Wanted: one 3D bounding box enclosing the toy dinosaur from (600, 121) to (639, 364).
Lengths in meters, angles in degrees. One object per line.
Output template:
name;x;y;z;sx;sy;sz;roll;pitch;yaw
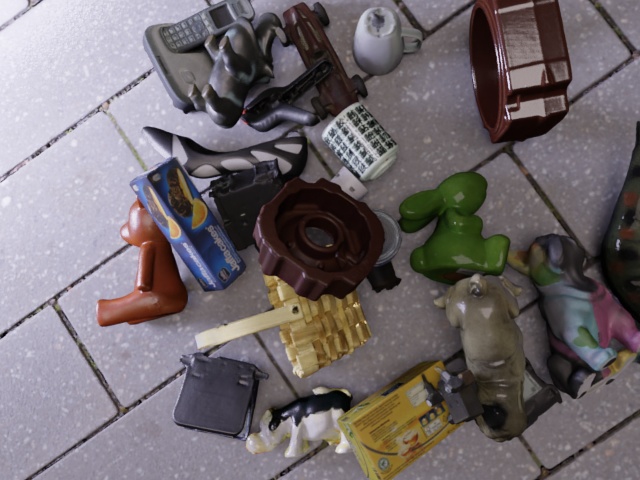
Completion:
toy dinosaur;0.485;0.047;0.772;0.192;0.131;0.405;-28;79;2

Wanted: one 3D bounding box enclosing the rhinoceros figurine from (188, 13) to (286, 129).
rhinoceros figurine;-0.119;-0.262;0.814;0.112;0.073;0.190;30;83;-36

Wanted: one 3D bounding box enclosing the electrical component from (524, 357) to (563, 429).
electrical component;0.284;0.237;0.788;0.119;0.047;0.075;-40;45;-1

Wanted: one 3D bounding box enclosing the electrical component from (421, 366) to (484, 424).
electrical component;0.176;0.207;0.722;0.045;0.102;0.078;-11;70;-15

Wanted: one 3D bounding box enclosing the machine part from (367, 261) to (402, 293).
machine part;0.075;0.018;0.840;0.084;0.039;0.139;-29;83;-6

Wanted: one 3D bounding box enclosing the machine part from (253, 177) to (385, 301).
machine part;-0.001;-0.002;0.728;0.179;0.056;0.179;10;54;-14

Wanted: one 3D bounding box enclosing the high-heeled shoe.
high-heeled shoe;-0.146;-0.153;0.841;0.249;0.086;0.145;32;96;-4

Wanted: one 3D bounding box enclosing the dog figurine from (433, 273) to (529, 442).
dog figurine;0.232;0.158;0.723;0.121;0.172;0.190;-19;51;25

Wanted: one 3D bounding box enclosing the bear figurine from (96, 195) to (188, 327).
bear figurine;-0.274;0.025;0.827;0.132;0.120;0.195;-15;84;7

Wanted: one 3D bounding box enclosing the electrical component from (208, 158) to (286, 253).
electrical component;-0.091;-0.044;0.818;0.115;0.058;0.134;-20;123;8

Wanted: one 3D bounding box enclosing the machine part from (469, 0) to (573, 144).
machine part;0.272;-0.247;0.757;0.087;0.201;0.201;-9;87;6

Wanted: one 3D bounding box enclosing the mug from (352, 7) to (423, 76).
mug;0.102;-0.306;0.822;0.110;0.107;0.080;8;89;7

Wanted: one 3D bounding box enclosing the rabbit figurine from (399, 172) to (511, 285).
rabbit figurine;0.199;-0.023;0.812;0.159;0.121;0.170;6;69;11

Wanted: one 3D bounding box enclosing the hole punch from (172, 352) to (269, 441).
hole punch;-0.154;0.245;0.829;0.142;0.092;0.116;9;58;7

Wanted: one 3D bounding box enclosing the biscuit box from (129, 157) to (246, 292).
biscuit box;-0.191;-0.019;0.792;0.059;0.063;0.202;-46;114;-38

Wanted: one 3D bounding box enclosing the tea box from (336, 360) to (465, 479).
tea box;0.122;0.258;0.778;0.170;0.068;0.098;-26;84;-20

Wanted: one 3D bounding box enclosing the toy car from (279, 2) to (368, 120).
toy car;0.000;-0.289;0.857;0.089;0.053;0.202;-26;86;6

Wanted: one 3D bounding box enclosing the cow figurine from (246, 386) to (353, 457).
cow figurine;-0.031;0.276;0.817;0.167;0.068;0.098;-5;81;1

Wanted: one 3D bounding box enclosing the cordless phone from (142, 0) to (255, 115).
cordless phone;-0.172;-0.297;0.857;0.184;0.088;0.146;-28;85;-2

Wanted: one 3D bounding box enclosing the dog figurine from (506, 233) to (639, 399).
dog figurine;0.352;0.096;0.780;0.108;0.191;0.219;-18;53;-15
